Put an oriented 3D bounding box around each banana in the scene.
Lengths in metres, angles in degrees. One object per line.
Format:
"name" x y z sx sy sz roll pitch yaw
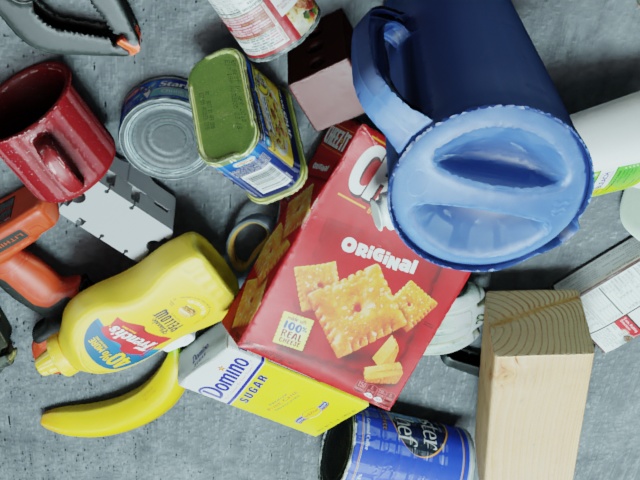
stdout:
"banana" -0.202 0.166 1.115 0.198 0.037 0.069 -33 94 19

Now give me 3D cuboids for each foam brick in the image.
"foam brick" 0.007 -0.134 0.845 0.053 0.078 0.051 -22 129 14

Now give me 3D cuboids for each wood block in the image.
"wood block" 0.203 0.154 1.039 0.091 0.090 0.206 -1 129 3

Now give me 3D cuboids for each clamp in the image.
"clamp" -0.222 -0.207 0.798 0.209 0.036 0.165 23 124 -23
"clamp" 0.217 0.132 1.103 0.120 0.039 0.171 -31 127 28

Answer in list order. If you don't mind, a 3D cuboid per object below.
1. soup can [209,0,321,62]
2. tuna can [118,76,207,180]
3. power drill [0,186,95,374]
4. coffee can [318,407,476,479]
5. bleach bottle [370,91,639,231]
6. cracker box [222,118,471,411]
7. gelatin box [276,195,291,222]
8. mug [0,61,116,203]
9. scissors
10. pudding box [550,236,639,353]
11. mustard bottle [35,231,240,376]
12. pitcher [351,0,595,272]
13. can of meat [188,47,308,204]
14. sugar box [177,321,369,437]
"soup can" -0.054 -0.193 0.798 0.069 0.068 0.102 -25 126 17
"tuna can" -0.127 -0.093 0.901 0.086 0.034 0.086 -1 130 -2
"power drill" -0.225 0.033 0.985 0.184 0.057 0.187 -27 125 12
"coffee can" 0.081 0.237 1.141 0.140 0.103 0.103 16 127 -15
"bleach bottle" 0.161 -0.053 0.869 0.250 0.068 0.102 -17 163 -9
"cracker box" 0.039 0.022 0.926 0.164 0.072 0.214 27 96 -24
"gelatin box" -0.006 0.001 0.988 0.073 0.030 0.089 6 130 -5
"mug" -0.215 -0.078 0.860 0.093 0.117 0.081 -36 131 -3
"scissors" -0.066 0.054 1.010 0.096 0.016 0.202 26 133 3
"pudding box" 0.297 0.051 1.039 0.114 0.039 0.090 -36 121 22
"mustard bottle" -0.170 0.070 0.952 0.192 0.058 0.096 -28 141 7
"pitcher" 0.097 -0.107 0.763 0.145 0.243 0.149 -7 130 3
"can of meat" -0.058 -0.090 0.844 0.057 0.102 0.083 -21 155 18
"sugar box" -0.046 0.140 1.073 0.176 0.048 0.093 23 137 -30
